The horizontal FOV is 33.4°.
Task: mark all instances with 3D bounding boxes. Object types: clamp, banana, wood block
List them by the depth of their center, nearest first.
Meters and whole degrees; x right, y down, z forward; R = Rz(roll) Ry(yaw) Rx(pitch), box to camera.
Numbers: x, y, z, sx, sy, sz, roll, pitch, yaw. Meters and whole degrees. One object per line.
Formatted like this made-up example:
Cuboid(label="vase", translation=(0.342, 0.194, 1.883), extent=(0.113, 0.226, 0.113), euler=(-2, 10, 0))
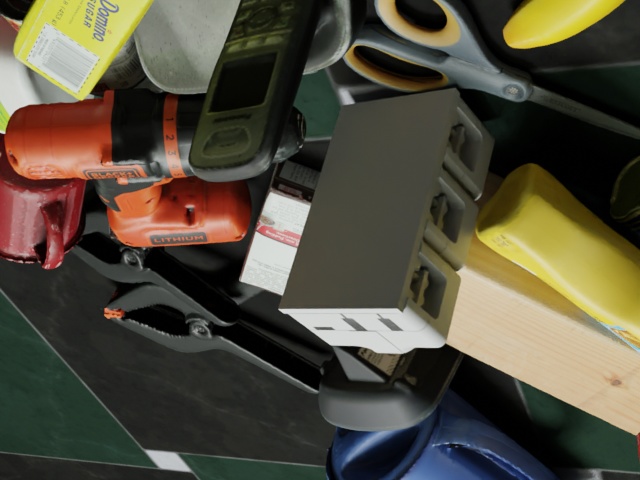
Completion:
Cuboid(label="banana", translation=(0.144, -0.163, 0.532), extent=(0.070, 0.037, 0.198), euler=(30, 146, 16))
Cuboid(label="wood block", translation=(0.165, 0.044, 0.747), extent=(0.206, 0.090, 0.091), euler=(27, 143, -9))
Cuboid(label="clamp", translation=(-0.141, -0.001, 0.870), extent=(0.171, 0.039, 0.120), euler=(18, 126, 15))
Cuboid(label="clamp", translation=(-0.093, 0.074, 0.950), extent=(0.210, 0.036, 0.164), euler=(0, 132, 26))

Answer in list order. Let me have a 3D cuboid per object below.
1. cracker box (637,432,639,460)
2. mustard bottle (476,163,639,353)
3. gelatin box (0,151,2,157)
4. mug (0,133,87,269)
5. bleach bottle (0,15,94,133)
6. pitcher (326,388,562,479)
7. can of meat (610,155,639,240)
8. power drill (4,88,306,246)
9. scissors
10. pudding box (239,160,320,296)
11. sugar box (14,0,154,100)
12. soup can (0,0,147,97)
Cuboid(label="cracker box", translation=(0.354, 0.156, 0.751), extent=(0.213, 0.072, 0.164), euler=(12, 155, -40))
Cuboid(label="mustard bottle", translation=(0.187, 0.031, 0.655), extent=(0.191, 0.058, 0.096), euler=(37, -174, -3))
Cuboid(label="gelatin box", translation=(-0.277, -0.079, 0.740), extent=(0.073, 0.030, 0.089), euler=(10, 154, 29))
Cuboid(label="mug", translation=(-0.217, -0.033, 0.812), extent=(0.093, 0.117, 0.082), euler=(-8, 147, -25))
Cuboid(label="bleach bottle", translation=(-0.293, -0.130, 0.760), extent=(0.251, 0.068, 0.102), euler=(10, 148, 18))
Cuboid(label="pitcher", translation=(0.138, 0.220, 0.962), extent=(0.242, 0.149, 0.145), euler=(36, 103, -28))
Cuboid(label="can of meat", translation=(0.240, -0.022, 0.649), extent=(0.084, 0.057, 0.102), euler=(33, 146, -16))
Cuboid(label="power drill", translation=(-0.095, -0.047, 0.717), extent=(0.184, 0.057, 0.187), euler=(0, 164, 5))
Cuboid(label="scissors", translation=(0.111, -0.107, 0.634), extent=(0.202, 0.016, 0.096), euler=(12, 146, 10))
Cuboid(label="pudding box", translation=(-0.005, 0.001, 0.804), extent=(0.090, 0.039, 0.114), euler=(20, 138, -1))
Cuboid(label="sugar box", translation=(-0.083, -0.160, 0.520), extent=(0.048, 0.176, 0.094), euler=(34, 143, -15))
Cuboid(label="soup can", translation=(-0.146, -0.138, 0.647), extent=(0.069, 0.068, 0.102), euler=(7, 164, 17))
